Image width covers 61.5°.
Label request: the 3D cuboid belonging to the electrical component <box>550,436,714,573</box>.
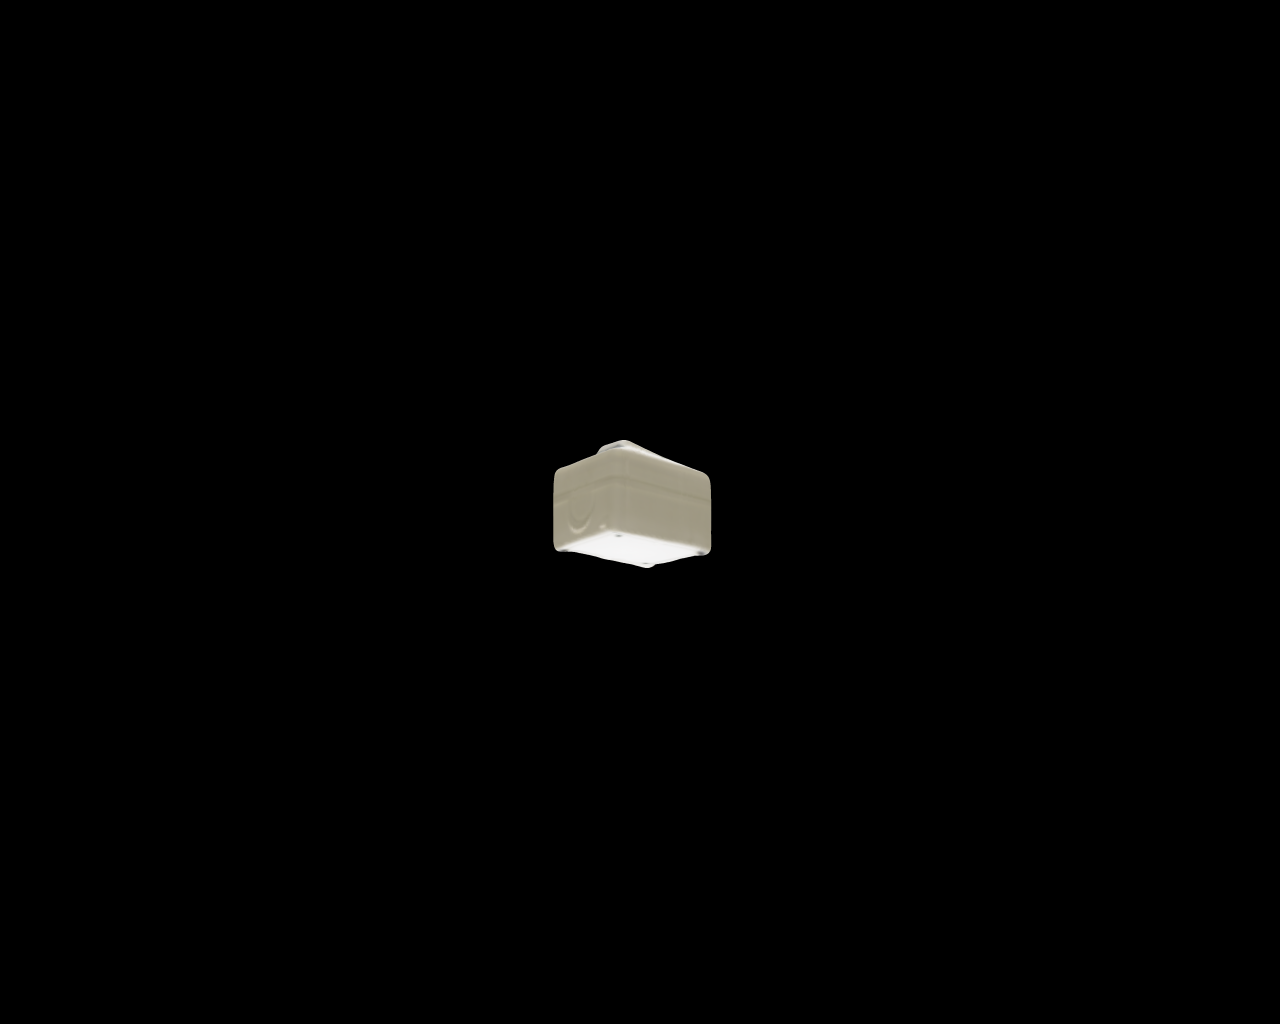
[{"bbox_3d":[0.001,-0.003,0.650,0.096,0.061,0.061,14,-22,-40],"label":"electrical component"}]
